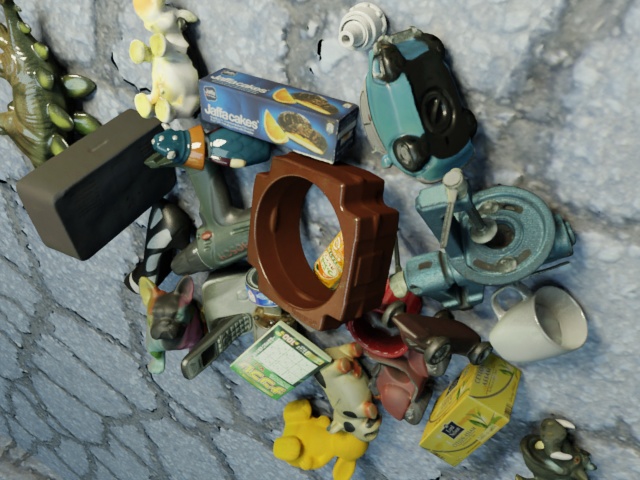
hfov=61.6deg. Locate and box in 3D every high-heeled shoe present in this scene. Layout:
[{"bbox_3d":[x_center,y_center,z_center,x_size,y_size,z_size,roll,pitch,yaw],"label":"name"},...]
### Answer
[{"bbox_3d":[-0.316,0.014,0.976,0.249,0.086,0.145,-17,112,34],"label":"high-heeled shoe"}]

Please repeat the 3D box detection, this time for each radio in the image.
[{"bbox_3d":[-0.315,-0.083,0.797,0.073,0.229,0.131,21,136,19],"label":"radio"}]

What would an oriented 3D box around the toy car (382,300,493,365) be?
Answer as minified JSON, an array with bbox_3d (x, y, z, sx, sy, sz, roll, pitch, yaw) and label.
[{"bbox_3d":[0.152,0.126,0.697,0.089,0.202,0.053,42,106,35],"label":"toy car"}]

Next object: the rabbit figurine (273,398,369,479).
[{"bbox_3d":[0.018,0.397,1.036,0.173,0.122,0.162,-15,118,24],"label":"rabbit figurine"}]

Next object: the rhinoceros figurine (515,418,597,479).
[{"bbox_3d":[0.357,0.348,0.810,0.112,0.073,0.190,-6,120,37],"label":"rhinoceros figurine"}]

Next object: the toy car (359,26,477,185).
[{"bbox_3d":[0.092,-0.138,0.586,0.103,0.109,0.161,-8,111,56],"label":"toy car"}]

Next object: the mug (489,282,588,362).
[{"bbox_3d":[0.260,0.108,0.684,0.109,0.081,0.107,43,143,5],"label":"mug"}]

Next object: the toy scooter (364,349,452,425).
[{"bbox_3d":[0.121,0.207,0.850,0.135,0.075,0.183,23,129,15],"label":"toy scooter"}]

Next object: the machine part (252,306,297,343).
[{"bbox_3d":[-0.079,0.190,0.962,0.079,0.079,0.242,18,130,20],"label":"machine part"}]

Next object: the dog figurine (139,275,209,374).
[{"bbox_3d":[-0.258,0.127,0.955,0.108,0.192,0.219,1,130,-5],"label":"dog figurine"}]

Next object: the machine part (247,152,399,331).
[{"bbox_3d":[-0.001,-0.002,0.699,0.202,0.087,0.200,26,117,40],"label":"machine part"}]

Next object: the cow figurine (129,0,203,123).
[{"bbox_3d":[-0.191,-0.241,0.702,0.068,0.098,0.167,12,110,32],"label":"cow figurine"}]

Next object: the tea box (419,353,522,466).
[{"bbox_3d":[0.223,0.254,0.806,0.068,0.098,0.169,29,133,9],"label":"tea box"}]

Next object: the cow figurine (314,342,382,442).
[{"bbox_3d":[0.048,0.274,0.941,0.127,0.085,0.194,-14,112,41],"label":"cow figurine"}]

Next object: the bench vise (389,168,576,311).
[{"bbox_3d":[0.160,-0.002,0.603,0.224,0.129,0.240,-8,151,28],"label":"bench vise"}]

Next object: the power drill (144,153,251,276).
[{"bbox_3d":[-0.182,-0.047,0.824,0.232,0.086,0.207,-14,109,26],"label":"power drill"}]

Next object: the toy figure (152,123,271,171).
[{"bbox_3d":[-0.144,-0.123,0.720,0.154,0.064,0.057,-4,126,-15],"label":"toy figure"}]

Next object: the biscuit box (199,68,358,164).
[{"bbox_3d":[-0.056,-0.162,0.685,0.203,0.063,0.059,20,130,18],"label":"biscuit box"}]

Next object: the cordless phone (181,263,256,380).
[{"bbox_3d":[-0.178,0.134,0.906,0.089,0.184,0.146,21,132,24],"label":"cordless phone"}]

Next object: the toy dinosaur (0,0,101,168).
[{"bbox_3d":[-0.464,-0.190,0.898,0.199,0.105,0.470,24,138,10],"label":"toy dinosaur"}]
